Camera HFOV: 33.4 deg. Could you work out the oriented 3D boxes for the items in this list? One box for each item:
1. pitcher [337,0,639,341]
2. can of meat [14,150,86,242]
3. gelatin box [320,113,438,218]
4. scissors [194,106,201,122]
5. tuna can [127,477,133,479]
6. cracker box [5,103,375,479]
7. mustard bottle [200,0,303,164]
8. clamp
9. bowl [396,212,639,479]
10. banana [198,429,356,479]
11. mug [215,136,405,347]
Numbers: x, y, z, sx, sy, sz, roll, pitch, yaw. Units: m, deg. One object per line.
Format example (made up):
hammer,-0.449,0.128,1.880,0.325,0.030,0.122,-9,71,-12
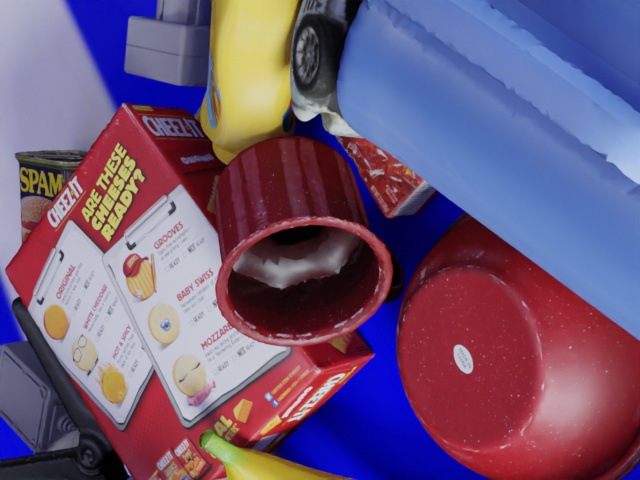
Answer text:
pitcher,0.126,-0.033,0.416,0.243,0.149,0.145,43,148,27
can of meat,-0.193,-0.025,0.831,0.102,0.057,0.084,11,105,46
gelatin box,0.044,-0.069,0.592,0.073,0.030,0.089,-49,60,37
scissors,-0.017,-0.071,0.667,0.202,0.016,0.096,-13,85,47
tuna can,-0.105,0.196,0.722,0.086,0.033,0.086,9,112,23
cracker box,-0.090,0.045,0.684,0.164,0.071,0.214,-48,67,27
mustard bottle,-0.037,-0.106,0.603,0.192,0.058,0.096,101,168,-48
clamp,-0.161,0.141,0.775,0.210,0.036,0.165,19,110,22
bowl,0.090,0.056,0.537,0.162,0.055,0.162,5,97,47
banana,0.028,0.149,0.591,0.198,0.069,0.037,8,65,18
mug,-0.004,0.001,0.584,0.093,0.117,0.081,-55,30,32
